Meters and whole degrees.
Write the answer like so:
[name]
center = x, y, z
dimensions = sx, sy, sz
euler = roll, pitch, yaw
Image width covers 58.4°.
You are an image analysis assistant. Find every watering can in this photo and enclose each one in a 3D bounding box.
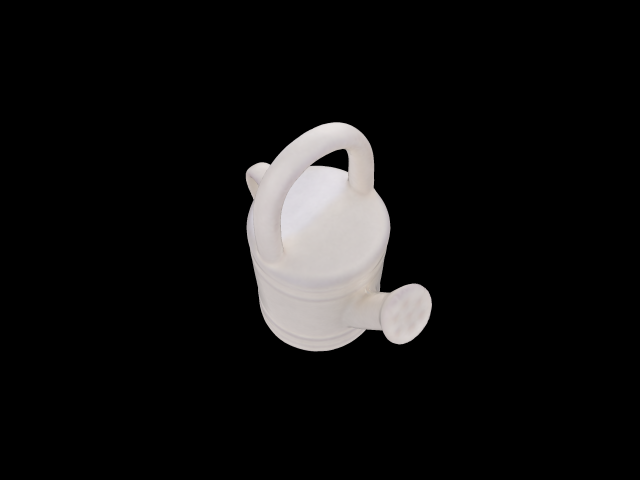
[watering can]
center = 0.005, 0.000, 0.401
dimensions = 0.172, 0.194, 0.101
euler = 25, 61, 15
